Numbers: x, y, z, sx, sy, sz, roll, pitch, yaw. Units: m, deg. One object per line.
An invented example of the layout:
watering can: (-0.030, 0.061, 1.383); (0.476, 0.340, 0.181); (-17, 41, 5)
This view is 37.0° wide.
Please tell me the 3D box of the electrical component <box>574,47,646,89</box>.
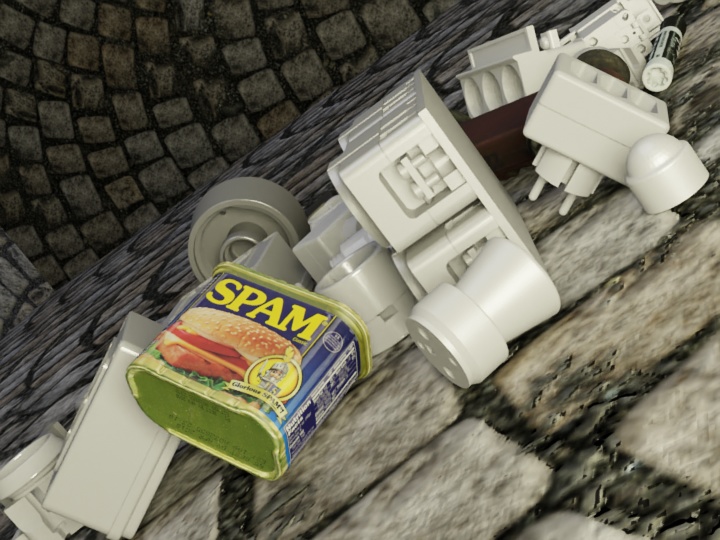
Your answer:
electrical component: (0.171, -0.135, 0.743); (0.040, 0.040, 0.046); (-40, 18, -11)

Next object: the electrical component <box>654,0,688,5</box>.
electrical component: (0.258, -0.237, 0.869); (0.062, 0.043, 0.043); (-45, 14, -30)

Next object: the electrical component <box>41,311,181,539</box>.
electrical component: (-0.140, 0.090, 0.649); (0.108, 0.056, 0.109); (-64, 12, 3)

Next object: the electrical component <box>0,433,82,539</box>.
electrical component: (-0.211, 0.148, 0.726); (0.078, 0.057, 0.058); (-37, 12, 4)

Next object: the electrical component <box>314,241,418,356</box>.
electrical component: (0.007, 0.016, 0.621); (0.055, 0.047, 0.055); (-36, 12, 9)

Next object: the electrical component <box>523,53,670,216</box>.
electrical component: (0.119, -0.066, 0.583); (0.076, 0.066, 0.047); (-64, -1, 27)

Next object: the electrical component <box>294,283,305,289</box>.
electrical component: (-0.055, 0.055, 0.651); (0.066, 0.047, 0.076); (-34, 12, 19)

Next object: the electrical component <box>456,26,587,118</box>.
electrical component: (0.128, -0.143, 0.833); (0.063, 0.078, 0.121); (-17, 7, -13)

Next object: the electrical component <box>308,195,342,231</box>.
electrical component: (0.002, -0.045, 0.878); (0.079, 0.044, 0.077); (-36, 12, 9)

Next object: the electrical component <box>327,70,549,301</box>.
electrical component: (0.041, -0.042, 0.600); (0.060, 0.105, 0.186); (-35, 12, 11)

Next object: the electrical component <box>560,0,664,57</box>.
electrical component: (0.195, -0.178, 0.831); (0.081, 0.042, 0.063); (-35, 13, 17)

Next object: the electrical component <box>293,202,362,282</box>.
electrical component: (0.002, -0.024, 0.787); (0.065, 0.047, 0.077); (-45, 14, -34)

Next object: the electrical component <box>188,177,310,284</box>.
electrical component: (-0.100, -0.021, 0.945); (0.108, 0.108, 0.060); (-34, 18, 14)

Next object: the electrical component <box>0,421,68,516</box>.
electrical component: (-0.254, 0.160, 0.845); (0.064, 0.042, 0.081); (-36, 11, 15)

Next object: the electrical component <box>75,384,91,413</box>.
electrical component: (-0.189, 0.100, 0.882); (0.079, 0.043, 0.077); (-43, 13, -26)

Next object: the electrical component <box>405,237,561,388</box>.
electrical component: (0.054, 0.019, 0.475); (0.055, 0.045, 0.045); (-41, 12, -14)

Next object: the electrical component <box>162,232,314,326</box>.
electrical component: (-0.099, 0.032, 0.846); (0.109, 0.056, 0.108); (-34, 12, 15)

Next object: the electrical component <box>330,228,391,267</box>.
electrical component: (0.000, 0.000, 0.713); (0.062, 0.043, 0.043); (-37, 12, 9)
